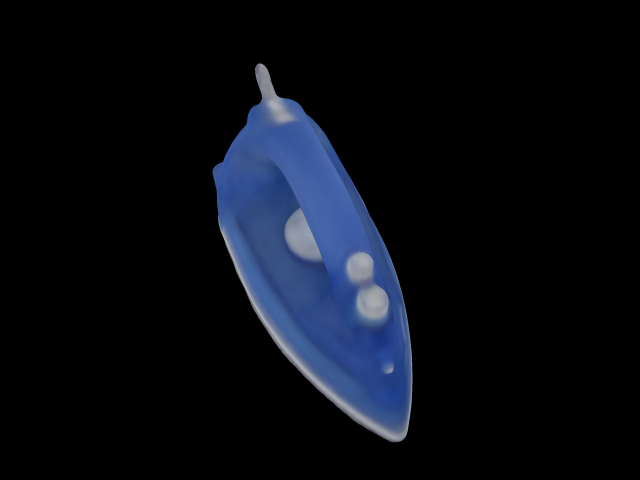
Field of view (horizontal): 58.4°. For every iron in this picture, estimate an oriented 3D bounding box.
[{"bbox_3d":[0.004,0.001,0.400,0.119,0.141,0.257,-21,58,-13],"label":"iron"}]
